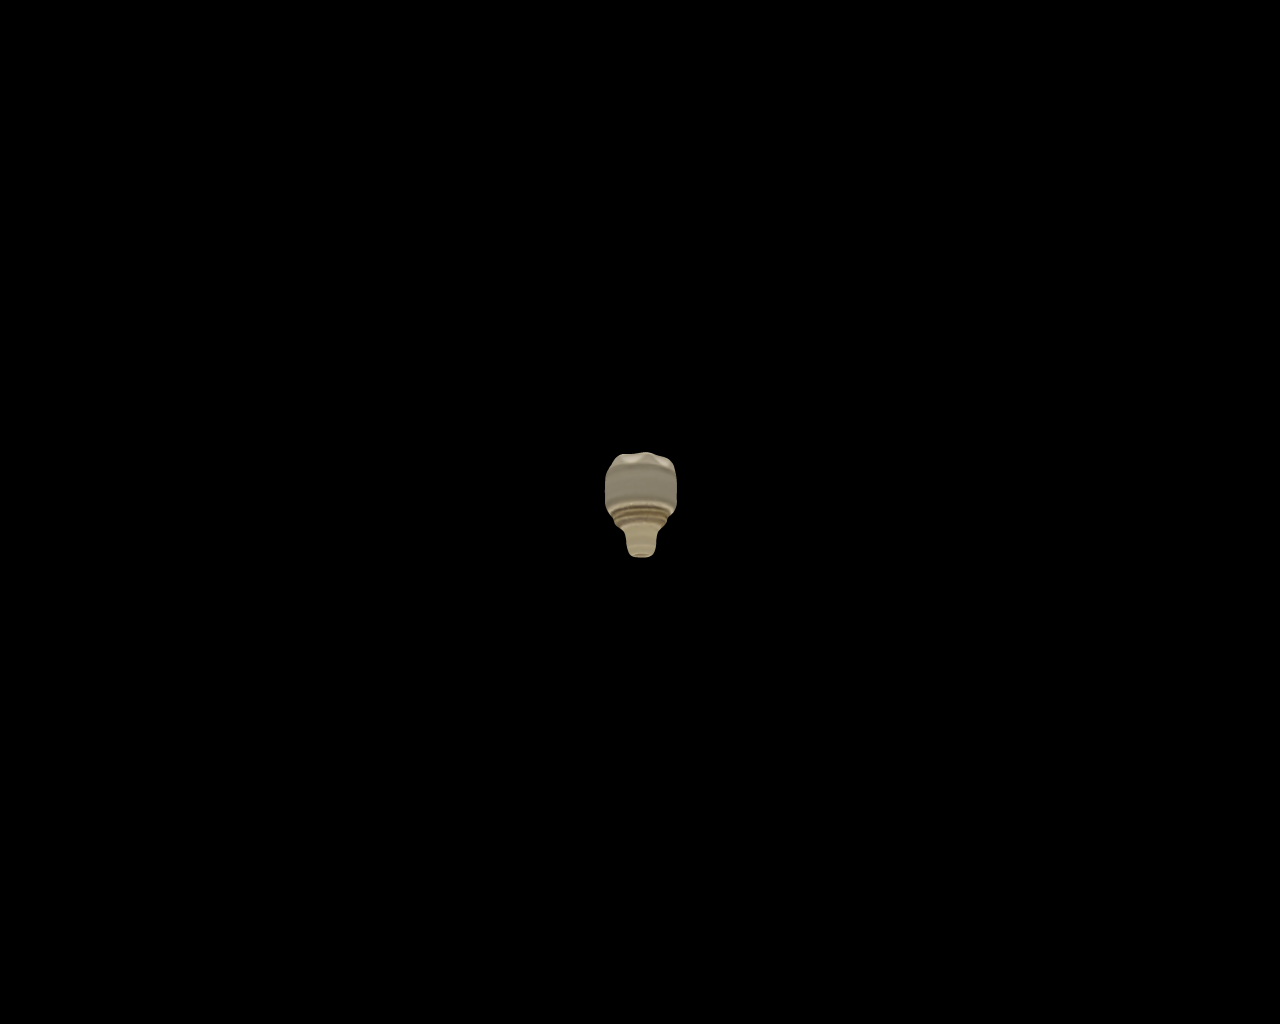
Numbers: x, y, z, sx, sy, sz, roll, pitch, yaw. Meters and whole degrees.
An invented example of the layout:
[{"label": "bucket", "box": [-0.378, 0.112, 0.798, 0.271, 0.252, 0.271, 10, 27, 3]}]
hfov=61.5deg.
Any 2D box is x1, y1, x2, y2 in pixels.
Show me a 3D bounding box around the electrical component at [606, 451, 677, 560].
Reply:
[{"label": "electrical component", "box": [0.001, -0.003, 0.650, 0.043, 0.062, 0.043, 0, -16, 0]}]
